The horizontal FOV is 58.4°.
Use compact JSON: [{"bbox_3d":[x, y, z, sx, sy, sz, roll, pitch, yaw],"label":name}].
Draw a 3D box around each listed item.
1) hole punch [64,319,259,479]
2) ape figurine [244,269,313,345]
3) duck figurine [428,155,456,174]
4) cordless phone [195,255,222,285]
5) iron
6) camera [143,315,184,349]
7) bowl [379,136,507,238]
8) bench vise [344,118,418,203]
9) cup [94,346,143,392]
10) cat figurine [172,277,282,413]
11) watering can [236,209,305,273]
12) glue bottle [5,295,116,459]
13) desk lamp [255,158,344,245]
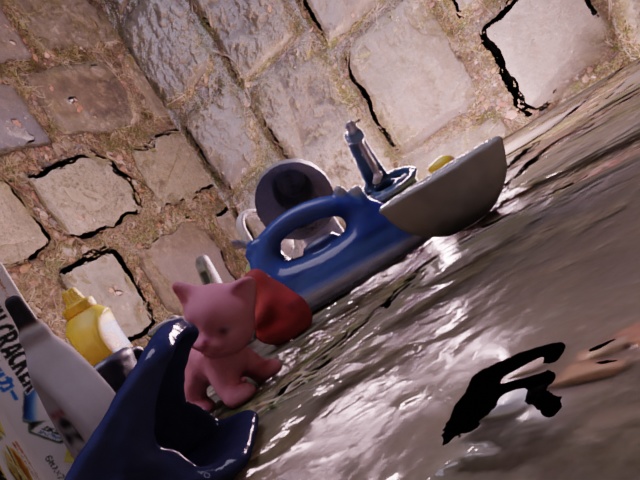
[{"bbox_3d":[-0.099,0.108,0.332,0.101,0.091,0.108,-32,1,-4],"label":"hole punch"},{"bbox_3d":[-0.057,0.075,0.665,0.076,0.092,0.078,-31,2,42],"label":"ape figurine"},{"bbox_3d":[0.197,-0.085,0.871,0.104,0.086,0.077,-32,1,-3],"label":"duck figurine"},{"bbox_3d":[-0.217,0.108,1.296,0.094,0.185,0.147,-33,2,-43],"label":"cordless phone"},{"bbox_3d":[0.007,0.003,0.780,0.258,0.141,0.119,-32,1,10],"label":"iron"},{"bbox_3d":[-0.320,0.224,1.181,0.137,0.101,0.143,-32,1,-11],"label":"camera"},{"bbox_3d":[0.158,-0.051,0.685,0.167,0.075,0.167,-32,1,1],"label":"bowl"},{"bbox_3d":[0.093,-0.102,1.030,0.122,0.220,0.207,-33,1,-20],"label":"bench vise"},{"bbox_3d":[-0.217,0.174,0.627,0.091,0.095,0.118,-32,1,26],"label":"cup"},{"bbox_3d":[-0.095,0.086,0.509,0.127,0.118,0.067,-31,2,42],"label":"cat figurine"},{"bbox_3d":[-0.082,0.022,1.074,0.172,0.194,0.101,-32,1,15],"label":"watering can"},{"bbox_3d":[-0.196,0.118,0.449,0.078,0.173,0.037,-31,2,42],"label":"glue bottle"},{"bbox_3d":[-0.013,-0.030,0.926,0.118,0.213,0.203,-32,1,4],"label":"desk lamp"}]
